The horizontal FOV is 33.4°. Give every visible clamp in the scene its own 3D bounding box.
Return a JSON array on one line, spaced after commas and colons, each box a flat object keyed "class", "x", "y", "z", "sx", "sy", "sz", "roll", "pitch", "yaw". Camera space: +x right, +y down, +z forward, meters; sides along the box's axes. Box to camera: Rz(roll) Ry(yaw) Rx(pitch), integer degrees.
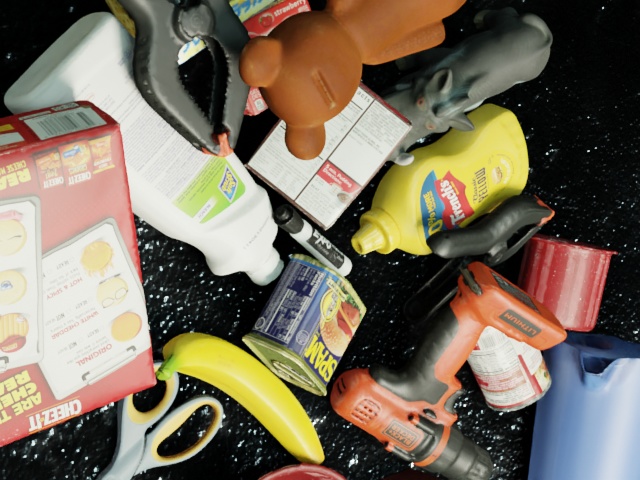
[{"class": "clamp", "x": 0.144, "y": 0.012, "z": 0.983, "sx": 0.171, "sy": 0.120, "sz": 0.039, "roll": -22, "pitch": 65, "yaw": -34}, {"class": "clamp", "x": -0.105, "y": -0.157, "z": 0.748, "sx": 0.164, "sy": 0.036, "sz": 0.210, "roll": -17, "pitch": 110, "yaw": -30}]

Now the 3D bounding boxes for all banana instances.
[{"class": "banana", "x": -0.065, "y": 0.124, "z": 0.873, "sx": 0.197, "sy": 0.037, "sz": 0.069, "roll": 37, "pitch": 42, "yaw": -37}]

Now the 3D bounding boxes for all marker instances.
[{"class": "marker", "x": -0.006, "y": 0.001, "z": 0.892, "sx": 0.020, "sy": 0.020, "sz": 0.121, "roll": -64, "pitch": 147, "yaw": -11}]

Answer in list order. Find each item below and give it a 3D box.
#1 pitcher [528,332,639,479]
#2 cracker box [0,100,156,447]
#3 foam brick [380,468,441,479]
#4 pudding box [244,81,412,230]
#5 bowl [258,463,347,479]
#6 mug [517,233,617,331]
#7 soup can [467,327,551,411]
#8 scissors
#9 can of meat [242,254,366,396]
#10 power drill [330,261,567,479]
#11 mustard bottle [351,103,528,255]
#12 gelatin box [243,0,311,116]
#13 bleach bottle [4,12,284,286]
[{"class": "pitcher", "x": 0.277, "y": 0.217, "z": 1.075, "sx": 0.149, "sy": 0.145, "sz": 0.243, "roll": 7, "pitch": 95, "yaw": -21}, {"class": "cracker box", "x": -0.209, "y": 0.027, "z": 0.724, "sx": 0.164, "sy": 0.072, "sz": 0.214, "roll": -19, "pitch": 124, "yaw": -27}, {"class": "foam brick", "x": 0.083, "y": 0.259, "z": 0.988, "sx": 0.052, "sy": 0.051, "sz": 0.078, "roll": -14, "pitch": 103, "yaw": -30}, {"class": "pudding box", "x": 0.007, "y": -0.078, "z": 0.866, "sx": 0.090, "sy": 0.039, "sz": 0.113, "roll": 39, "pitch": 98, "yaw": -2}, {"class": "bowl", "x": -0.037, "y": 0.263, "z": 0.906, "sx": 0.161, "sy": 0.055, "sz": 0.162, "roll": -4, "pitch": 97, "yaw": -33}, {"class": "mug", "x": 0.240, "y": 0.041, "z": 1.054, "sx": 0.117, "sy": 0.093, "sz": 0.081, "roll": -2, "pitch": 104, "yaw": -69}, {"class": "soup can", "x": 0.171, "y": 0.103, "z": 1.019, "sx": 0.068, "sy": 0.069, "sz": 0.102, "roll": -37, "pitch": 113, "yaw": -25}, {"class": "scissors", "x": -0.168, "y": 0.170, "z": 0.835, "sx": 0.201, "sy": 0.016, "sz": 0.096, "roll": -31, "pitch": 106, "yaw": -23}, {"class": "can of meat", "x": -0.010, "y": 0.071, "z": 0.886, "sx": 0.084, "sy": 0.058, "sz": 0.102, "roll": -61, "pitch": 152, "yaw": -16}, {"class": "power drill", "x": 0.129, "y": 0.125, "z": 0.954, "sx": 0.184, "sy": 0.057, "sz": 0.188, "roll": 33, "pitch": 105, "yaw": -25}, {"class": "mustard bottle", "x": 0.104, "y": -0.042, "z": 0.963, "sx": 0.191, "sy": 0.058, "sz": 0.096, "roll": -32, "pitch": 130, "yaw": -26}, {"class": "gelatin box", "x": -0.040, "y": -0.153, "z": 0.875, "sx": 0.089, "sy": 0.030, "sz": 0.073, "roll": -32, "pitch": 111, "yaw": -27}, {"class": "bleach bottle", "x": -0.117, "y": -0.050, "z": 0.818, "sx": 0.102, "sy": 0.068, "sz": 0.250, "roll": -50, "pitch": 121, "yaw": -16}]
